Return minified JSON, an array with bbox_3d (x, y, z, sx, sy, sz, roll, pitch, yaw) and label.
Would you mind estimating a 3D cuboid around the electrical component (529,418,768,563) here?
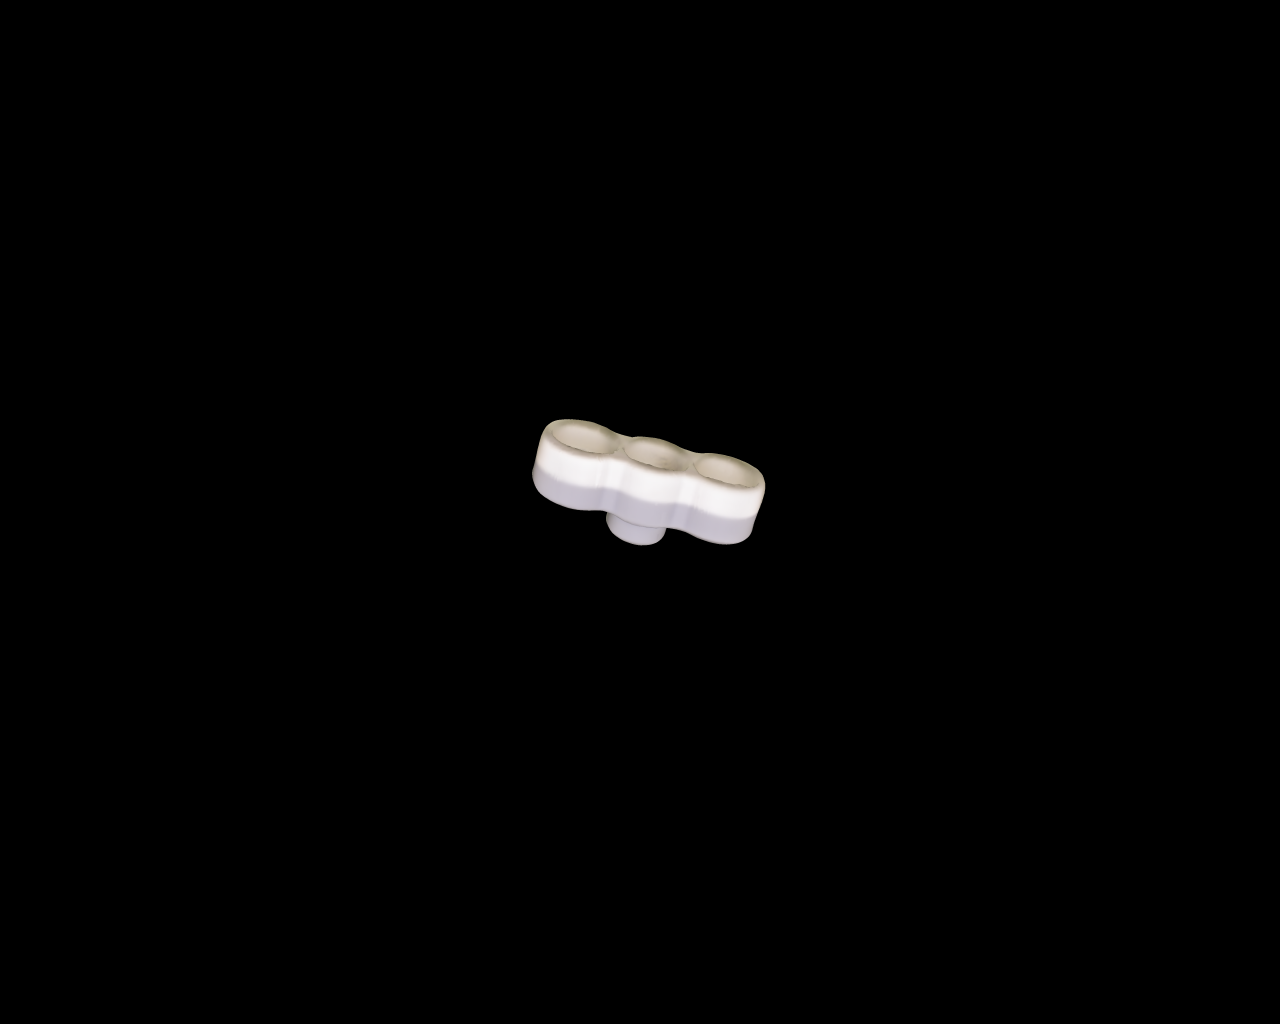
[{"bbox_3d":[0.001,-0.003,0.650,0.138,0.073,0.052,14,26,-7],"label":"electrical component"}]
